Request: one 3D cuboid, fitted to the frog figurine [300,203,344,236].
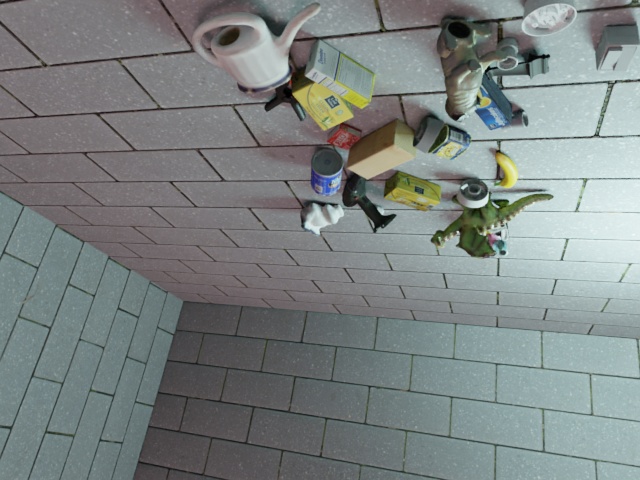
[{"bbox_3d":[0.006,-0.102,2.023,0.158,0.125,0.135,-40,126,14],"label":"frog figurine"}]

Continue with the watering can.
[{"bbox_3d":[-0.131,-0.449,1.213,0.347,0.106,0.220,0,156,22],"label":"watering can"}]

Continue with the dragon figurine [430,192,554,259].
[{"bbox_3d":[0.556,-0.041,1.719,0.408,0.247,0.120,-6,147,37],"label":"dragon figurine"}]
